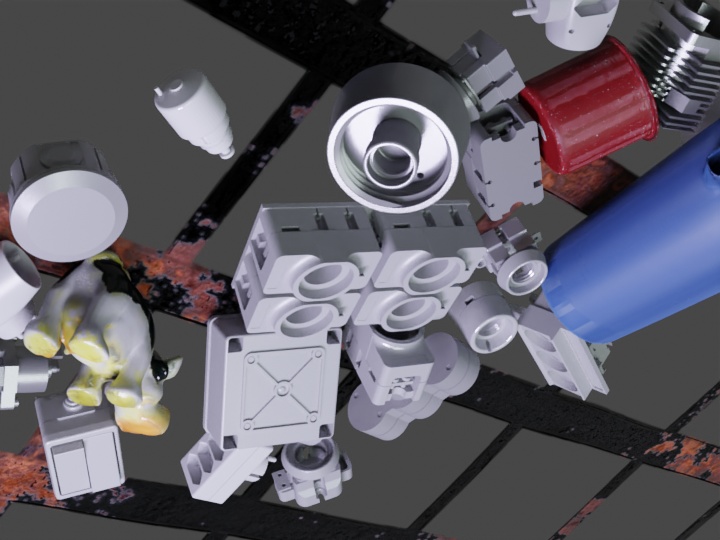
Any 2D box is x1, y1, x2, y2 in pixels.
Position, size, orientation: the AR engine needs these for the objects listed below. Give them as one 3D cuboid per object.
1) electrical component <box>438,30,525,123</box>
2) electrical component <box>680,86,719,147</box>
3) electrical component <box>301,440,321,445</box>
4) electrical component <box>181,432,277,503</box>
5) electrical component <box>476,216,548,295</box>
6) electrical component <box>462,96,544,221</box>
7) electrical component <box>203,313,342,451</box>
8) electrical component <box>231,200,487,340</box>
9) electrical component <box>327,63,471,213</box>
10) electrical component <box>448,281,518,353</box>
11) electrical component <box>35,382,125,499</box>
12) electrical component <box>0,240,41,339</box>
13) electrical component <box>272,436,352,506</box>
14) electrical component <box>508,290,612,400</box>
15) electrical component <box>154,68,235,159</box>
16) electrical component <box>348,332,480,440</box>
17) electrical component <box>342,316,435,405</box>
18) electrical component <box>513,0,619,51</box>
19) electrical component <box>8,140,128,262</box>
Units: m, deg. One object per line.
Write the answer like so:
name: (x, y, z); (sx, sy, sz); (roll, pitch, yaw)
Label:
electrical component: (0.089, -0.146, 0.833); (0.055, 0.048, 0.066); (-40, 137, 0)
electrical component: (0.340, -0.124, 0.965); (0.108, 0.060, 0.108); (0, 141, 0)
electrical component: (-0.072, 0.135, 1.014); (0.081, 0.043, 0.043); (25, 116, -41)
electrical component: (-0.114, 0.181, 1.033); (0.076, 0.047, 0.083); (24, 116, -42)
electrical component: (0.140, -0.010, 0.978); (0.066, 0.055, 0.048); (-28, 137, -1)
electrical component: (0.113, -0.096, 0.884); (0.050, 0.055, 0.089); (-23, 137, -6)
electrical component: (-0.077, 0.094, 0.938); (0.109, 0.056, 0.108); (-3, 109, -25)
electrical component: (0.000, 0.000, 0.896); (0.186, 0.060, 0.105); (-3, 144, -25)
electrical component: (0.027, -0.093, 0.805); (0.108, 0.060, 0.108); (5, 127, 7)
electrical component: (0.119, 0.046, 1.026); (0.055, 0.047, 0.055); (-14, 135, -15)
electrical component: (-0.240, 0.145, 0.924); (0.062, 0.061, 0.096); (-12, 134, -18)
electrical component: (-0.272, 0.026, 0.808); (0.077, 0.043, 0.079); (-34, 137, 6)
electrical component: (-0.048, 0.194, 1.073); (0.078, 0.058, 0.057); (-17, 139, -12)
electrical component: (0.207, 0.069, 1.077); (0.063, 0.079, 0.121); (-54, 139, -16)
electrical component: (-0.113, -0.108, 0.766); (0.040, 0.040, 0.078); (-32, 137, 3)
electrical component: (0.040, 0.108, 1.029); (0.138, 0.052, 0.074); (-37, 138, 23)
electrical component: (0.025, 0.068, 0.967); (0.050, 0.089, 0.055); (-4, 132, -24)
electrical component: (0.152, -0.207, 0.809); (0.079, 0.043, 0.077); (-12, 135, -17)
electrical component: (-0.209, -0.049, 0.764); (0.080, 0.051, 0.080); (-15, 135, -15)
